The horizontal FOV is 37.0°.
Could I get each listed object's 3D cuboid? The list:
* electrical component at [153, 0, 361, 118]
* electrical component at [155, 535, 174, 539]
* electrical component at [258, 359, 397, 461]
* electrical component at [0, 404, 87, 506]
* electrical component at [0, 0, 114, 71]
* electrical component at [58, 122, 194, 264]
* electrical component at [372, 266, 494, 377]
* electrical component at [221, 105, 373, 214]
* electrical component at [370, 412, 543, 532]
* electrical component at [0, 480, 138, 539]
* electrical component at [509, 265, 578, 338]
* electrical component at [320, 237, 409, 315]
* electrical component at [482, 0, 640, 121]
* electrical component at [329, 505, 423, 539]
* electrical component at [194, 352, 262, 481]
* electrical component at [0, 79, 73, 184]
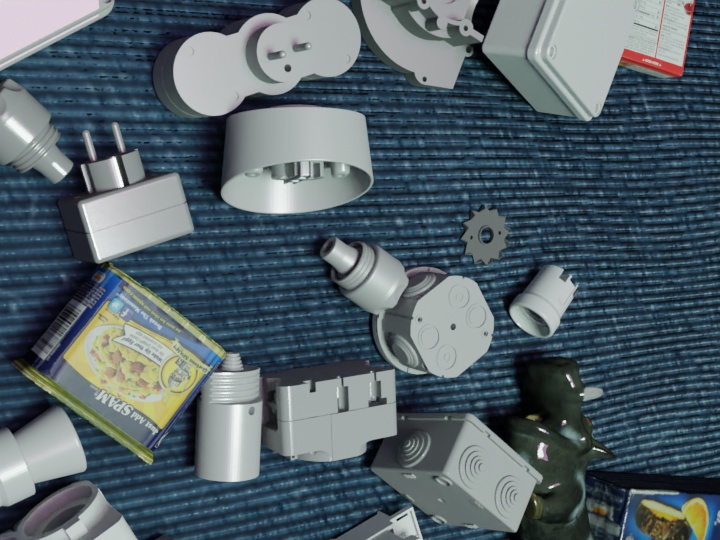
[{"bbox_3d":[-0.058,-0.138,0.691,0.138,0.074,0.052,-24,106,-27],"label":"electrical component"},{"bbox_3d":[-0.126,0.261,0.694,0.089,0.062,0.150,-29,108,-26],"label":"electrical component"},{"bbox_3d":[-0.023,0.098,0.747,0.089,0.050,0.055,-6,98,-30],"label":"electrical component"},{"bbox_3d":[-0.199,0.112,0.646,0.055,0.045,0.045,-23,106,-27],"label":"electrical component"},{"bbox_3d":[-0.207,-0.158,0.609,0.113,0.057,0.078,-35,111,-24],"label":"electrical component"},{"bbox_3d":[-0.149,-0.051,0.660,0.066,0.047,0.076,-21,105,-28],"label":"electrical component"},{"bbox_3d":[0.054,0.039,0.788,0.080,0.051,0.080,-3,96,-31],"label":"electrical component"},{"bbox_3d":[-0.041,-0.072,0.696,0.099,0.099,0.064,-1,89,-31],"label":"electrical component"},{"bbox_3d":[0.068,0.147,0.780,0.100,0.100,0.048,42,60,-27],"label":"electrical component"},{"bbox_3d":[-0.203,0.194,0.625,0.150,0.089,0.061,-35,111,-24],"label":"electrical component"},{"bbox_3d":[0.146,0.024,0.850,0.046,0.040,0.040,-51,117,-24],"label":"electrical component"},{"bbox_3d":[0.000,0.000,0.757,0.062,0.043,0.043,36,76,-28],"label":"electrical component"},{"bbox_3d":[0.153,-0.184,0.806,0.109,0.056,0.108,32,77,-52],"label":"electrical component"},{"bbox_3d":[0.018,0.210,0.775,0.081,0.064,0.042,-25,108,-27],"label":"electrical component"},{"bbox_3d":[-0.087,0.095,0.713,0.043,0.043,0.081,1,94,-31],"label":"electrical component"},{"bbox_3d":[-0.197,-0.077,0.631,0.062,0.043,0.043,46,72,-27],"label":"electrical component"}]
